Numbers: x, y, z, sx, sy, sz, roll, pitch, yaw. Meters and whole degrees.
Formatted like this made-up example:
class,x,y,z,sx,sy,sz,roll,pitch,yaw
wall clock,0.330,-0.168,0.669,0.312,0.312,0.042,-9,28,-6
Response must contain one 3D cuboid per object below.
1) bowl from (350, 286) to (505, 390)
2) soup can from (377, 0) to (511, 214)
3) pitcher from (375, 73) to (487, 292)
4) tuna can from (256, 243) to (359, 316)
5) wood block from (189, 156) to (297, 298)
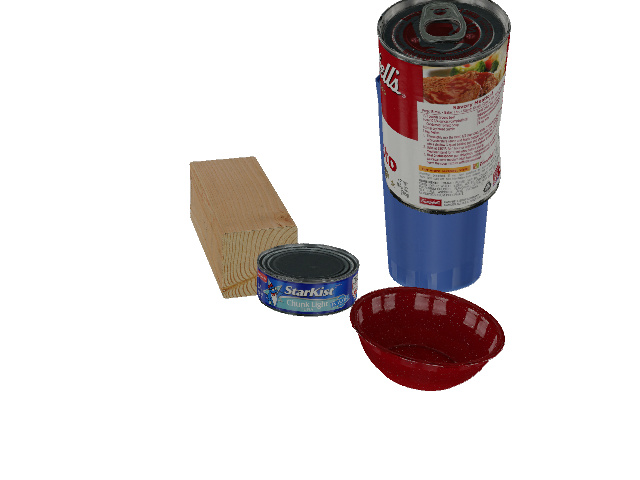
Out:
class,x,y,z,sx,sy,sz,roll,pitch,yaw
bowl,0.107,0.109,1.112,0.162,0.055,0.162,6,25,-3
soup can,0.067,-0.073,0.577,0.068,0.102,0.068,-3,43,3
pitcher,0.136,-0.073,1.206,0.149,0.243,0.145,-5,22,-9
tuna can,-0.011,0.032,0.894,0.086,0.034,0.086,2,20,-1
wood block,-0.100,-0.021,1.328,0.090,0.090,0.206,-6,29,-16
